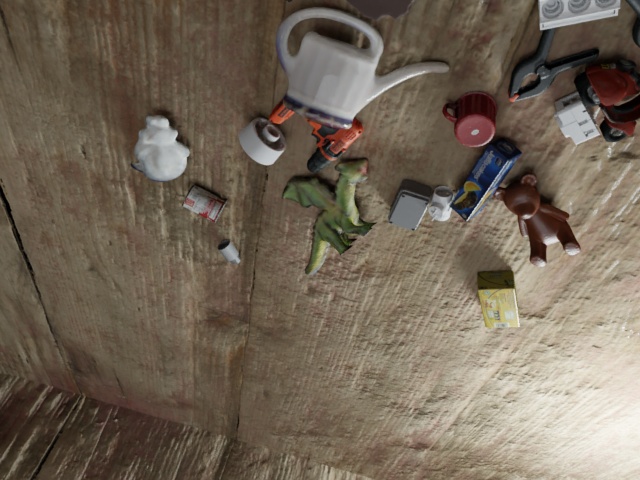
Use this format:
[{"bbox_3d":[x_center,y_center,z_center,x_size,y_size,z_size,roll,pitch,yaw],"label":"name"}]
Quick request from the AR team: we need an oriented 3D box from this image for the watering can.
[{"bbox_3d":[0.067,-0.325,1.041,0.347,0.106,0.220,19,113,-7],"label":"watering can"}]

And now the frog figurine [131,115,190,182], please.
[{"bbox_3d":[-0.392,-0.229,1.289,0.137,0.125,0.156,2,135,-34],"label":"frog figurine"}]

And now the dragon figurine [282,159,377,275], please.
[{"bbox_3d":[0.004,-0.068,1.355,0.242,0.124,0.403,47,129,-4],"label":"dragon figurine"}]
